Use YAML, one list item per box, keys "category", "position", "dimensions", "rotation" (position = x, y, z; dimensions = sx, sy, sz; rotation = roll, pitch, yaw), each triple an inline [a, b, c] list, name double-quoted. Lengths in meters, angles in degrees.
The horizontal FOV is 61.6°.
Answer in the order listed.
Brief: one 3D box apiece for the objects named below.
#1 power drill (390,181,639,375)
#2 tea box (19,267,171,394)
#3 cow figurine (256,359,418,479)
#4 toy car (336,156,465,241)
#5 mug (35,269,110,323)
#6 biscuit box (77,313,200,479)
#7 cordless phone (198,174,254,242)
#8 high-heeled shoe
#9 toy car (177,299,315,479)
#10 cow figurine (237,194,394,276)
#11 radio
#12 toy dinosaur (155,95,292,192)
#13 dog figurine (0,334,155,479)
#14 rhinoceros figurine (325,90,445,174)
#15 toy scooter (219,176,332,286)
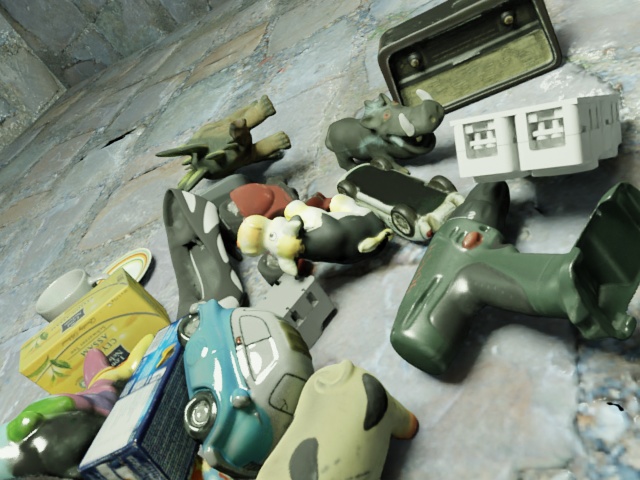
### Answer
- category: "power drill"
  position: [0.164, 0.010, 0.451]
  dimensions: [0.232, 0.086, 0.207]
  rotation: [-51, 23, -23]
- category: "tea box"
  position: [-0.299, 0.130, 0.722]
  dimensions: [0.169, 0.098, 0.068]
  rotation: [-42, 33, -8]
- category: "cow figurine"
  position: [-0.009, 0.175, 0.388]
  dimensions: [0.086, 0.127, 0.195]
  rotation: [-6, 40, 42]
- category: "toy car"
  position: [0.091, -0.051, 0.650]
  dimensions: [0.073, 0.056, 0.202]
  rotation: [-37, 34, -15]
- category: "mug"
  position: [-0.332, 0.099, 0.781]
  dimensions: [0.109, 0.107, 0.081]
  rotation: [-33, 34, -4]
- category: "biscuit box"
  position: [-0.138, 0.142, 0.487]
  dimensions: [0.059, 0.062, 0.203]
  rotation: [-28, 18, 12]
- category: "cordless phone"
  position: [-0.165, -0.060, 0.868]
  dimensions: [0.147, 0.088, 0.184]
  rotation: [-32, 22, 5]
- category: "high-heeled shoe"
  position: [-0.170, 0.037, 0.678]
  dimensions: [0.086, 0.145, 0.249]
  rotation: [-34, 25, 27]
- category: "toy car"
  position: [-0.057, 0.117, 0.476]
  dimensions: [0.103, 0.109, 0.162]
  rotation: [-29, 51, 11]
- category: "cow figurine"
  position: [-0.002, 0.000, 0.595]
  dimensions: [0.167, 0.068, 0.098]
  rotation: [-12, 27, -36]
- category: "radio"
  position: [0.201, -0.266, 0.752]
  dimensions: [0.230, 0.131, 0.073]
  rotation: [-20, 34, 21]
- category: "toy dinosaur"
  position: [-0.171, -0.153, 0.907]
  dimensions: [0.199, 0.105, 0.471]
  rotation: [-24, 8, -10]
- category: "dog figurine"
  position: [-0.223, 0.169, 0.527]
  dimensions: [0.108, 0.191, 0.219]
  rotation: [-17, 39, 3]
- category: "rhinoceros figurine"
  position: [0.087, -0.143, 0.718]
  dimensions: [0.190, 0.112, 0.073]
  rotation: [1, 45, 52]
- category: "toy scooter"
  position: [-0.048, -0.031, 0.712]
  dimensions: [0.135, 0.075, 0.184]
  rotation: [-40, 50, -1]
